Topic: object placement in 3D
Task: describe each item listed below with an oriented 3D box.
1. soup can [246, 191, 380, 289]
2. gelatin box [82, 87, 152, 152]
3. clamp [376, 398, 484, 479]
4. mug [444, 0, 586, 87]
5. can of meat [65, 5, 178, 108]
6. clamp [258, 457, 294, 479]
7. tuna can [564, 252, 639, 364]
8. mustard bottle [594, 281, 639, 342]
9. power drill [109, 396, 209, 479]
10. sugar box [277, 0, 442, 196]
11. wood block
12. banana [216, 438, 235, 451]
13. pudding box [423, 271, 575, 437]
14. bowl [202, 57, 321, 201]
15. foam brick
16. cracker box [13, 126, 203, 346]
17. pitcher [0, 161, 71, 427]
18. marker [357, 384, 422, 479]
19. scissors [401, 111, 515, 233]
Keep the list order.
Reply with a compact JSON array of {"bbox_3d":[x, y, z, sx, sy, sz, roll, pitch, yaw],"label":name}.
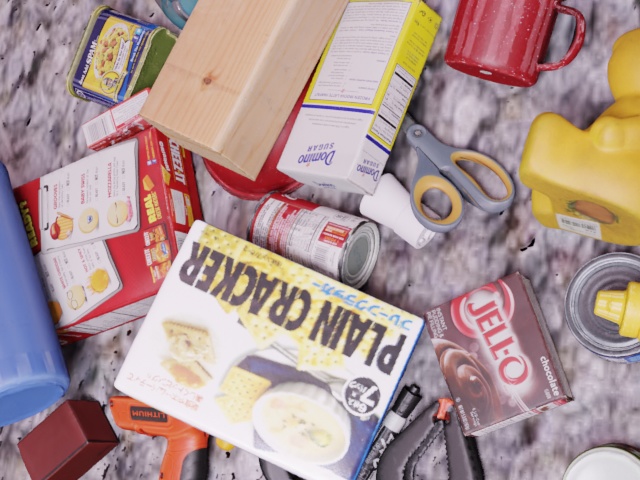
[{"bbox_3d":[-0.006,0.001,0.957,0.102,0.068,0.068,19,89,28],"label":"soup can"},{"bbox_3d":[-0.180,-0.112,1.066,0.089,0.073,0.030,-25,70,21],"label":"gelatin box"},{"bbox_3d":[0.090,0.237,0.880,0.165,0.036,0.210,22,90,29],"label":"clamp"},{"bbox_3d":[0.163,-0.174,0.891,0.117,0.093,0.081,17,94,26],"label":"mug"},{"bbox_3d":[-0.202,-0.182,1.100,0.084,0.057,0.102,23,92,27],"label":"can of meat"},{"bbox_3d":[-0.009,0.158,0.939,0.120,0.039,0.171,-17,83,4],"label":"clamp"},{"bbox_3d":[0.237,0.053,0.840,0.086,0.033,0.086,-8,74,27],"label":"tuna can"},{"bbox_3d":[0.295,0.064,0.767,0.192,0.058,0.096,12,91,14],"label":"mustard bottle"},{"bbox_3d":[-0.163,0.242,1.001,0.185,0.057,0.187,-2,82,24],"label":"power drill"},{"bbox_3d":[0.035,-0.130,0.949,0.094,0.048,0.176,13,80,45],"label":"sugar box"},{"bbox_3d":[-0.061,-0.172,0.943,0.091,0.090,0.206,26,86,25],"label":"wood block"},{"bbox_3d":[-0.074,0.092,0.985,0.069,0.037,0.198,-9,83,5],"label":"banana"},{"bbox_3d":[0.146,0.094,0.876,0.090,0.039,0.113,-26,69,21],"label":"pudding box"},{"bbox_3d":[-0.063,-0.121,1.017,0.162,0.055,0.162,-6,77,26],"label":"bowl"},{"bbox_3d":[-0.249,0.202,1.055,0.078,0.053,0.051,-41,65,14],"label":"foam brick"},{"bbox_3d":[-0.218,0.003,1.067,0.214,0.072,0.164,-21,71,24],"label":"cracker box"},{"bbox_3d":[-0.328,0.054,1.013,0.145,0.149,0.243,-28,70,6],"label":"pitcher"},{"bbox_3d":[0.052,0.177,0.921,0.020,0.020,0.121,34,97,28],"label":"marker"},{"bbox_3d":[0.079,-0.076,0.937,0.202,0.016,0.096,37,68,28],"label":"scissors"}]
